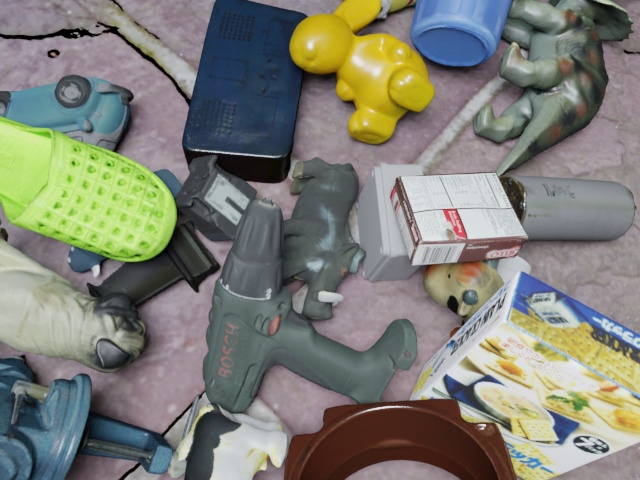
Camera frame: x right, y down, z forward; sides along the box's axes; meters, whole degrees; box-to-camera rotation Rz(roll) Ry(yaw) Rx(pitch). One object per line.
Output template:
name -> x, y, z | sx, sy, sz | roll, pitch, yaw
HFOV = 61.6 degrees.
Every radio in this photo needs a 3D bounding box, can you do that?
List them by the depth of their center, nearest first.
radio -> -0.089, -0.190, 0.686 | 0.131, 0.073, 0.229 | 8, 71, -3

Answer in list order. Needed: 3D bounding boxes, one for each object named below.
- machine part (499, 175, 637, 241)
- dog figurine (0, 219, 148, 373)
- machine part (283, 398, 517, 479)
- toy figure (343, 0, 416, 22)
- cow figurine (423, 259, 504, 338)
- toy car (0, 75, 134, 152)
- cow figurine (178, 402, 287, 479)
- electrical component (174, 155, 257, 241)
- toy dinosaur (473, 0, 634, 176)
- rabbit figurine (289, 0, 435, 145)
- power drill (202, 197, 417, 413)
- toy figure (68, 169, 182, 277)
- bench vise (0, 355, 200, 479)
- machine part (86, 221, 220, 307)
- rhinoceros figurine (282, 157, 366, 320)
machine part -> 0.282, -0.036, 0.637 | 0.243, 0.079, 0.079 | 1, 70, -22
dog figurine -> -0.285, 0.082, 0.554 | 0.190, 0.172, 0.121 | 36, 67, -18
machine part -> 0.069, 0.236, 0.461 | 0.201, 0.087, 0.201 | -6, 32, 7
toy figure -> 0.115, -0.371, 0.764 | 0.180, 0.082, 0.089 | -27, 64, -9
cow figurine -> 0.196, 0.086, 0.583 | 0.195, 0.127, 0.085 | 37, 68, 6
toy car -> -0.299, -0.128, 0.631 | 0.162, 0.109, 0.102 | -12, 94, -1
cow figurine -> -0.100, 0.247, 0.513 | 0.098, 0.068, 0.167 | 21, 85, -8
electrical component -> -0.109, -0.037, 0.632 | 0.119, 0.048, 0.075 | 39, 62, -39
toy dinosaur -> 0.320, -0.224, 0.716 | 0.192, 0.131, 0.404 | 13, 76, 0
rabbit figurine -> 0.046, -0.227, 0.661 | 0.173, 0.122, 0.162 | 17, 65, -24
power drill -> -0.010, 0.089, 0.540 | 0.207, 0.086, 0.231 | 18, 111, -16
toy figure -> -0.229, -0.023, 0.622 | 0.154, 0.057, 0.064 | -40, 34, -17
bench vise -> -0.242, 0.178, 0.505 | 0.240, 0.224, 0.129 | 26, 73, -28
machine part -> -0.190, 0.040, 0.612 | 0.139, 0.039, 0.084 | -31, 81, -16
rhinoceros figurine -> -0.001, -0.002, 0.627 | 0.112, 0.073, 0.190 | 12, 72, -5
